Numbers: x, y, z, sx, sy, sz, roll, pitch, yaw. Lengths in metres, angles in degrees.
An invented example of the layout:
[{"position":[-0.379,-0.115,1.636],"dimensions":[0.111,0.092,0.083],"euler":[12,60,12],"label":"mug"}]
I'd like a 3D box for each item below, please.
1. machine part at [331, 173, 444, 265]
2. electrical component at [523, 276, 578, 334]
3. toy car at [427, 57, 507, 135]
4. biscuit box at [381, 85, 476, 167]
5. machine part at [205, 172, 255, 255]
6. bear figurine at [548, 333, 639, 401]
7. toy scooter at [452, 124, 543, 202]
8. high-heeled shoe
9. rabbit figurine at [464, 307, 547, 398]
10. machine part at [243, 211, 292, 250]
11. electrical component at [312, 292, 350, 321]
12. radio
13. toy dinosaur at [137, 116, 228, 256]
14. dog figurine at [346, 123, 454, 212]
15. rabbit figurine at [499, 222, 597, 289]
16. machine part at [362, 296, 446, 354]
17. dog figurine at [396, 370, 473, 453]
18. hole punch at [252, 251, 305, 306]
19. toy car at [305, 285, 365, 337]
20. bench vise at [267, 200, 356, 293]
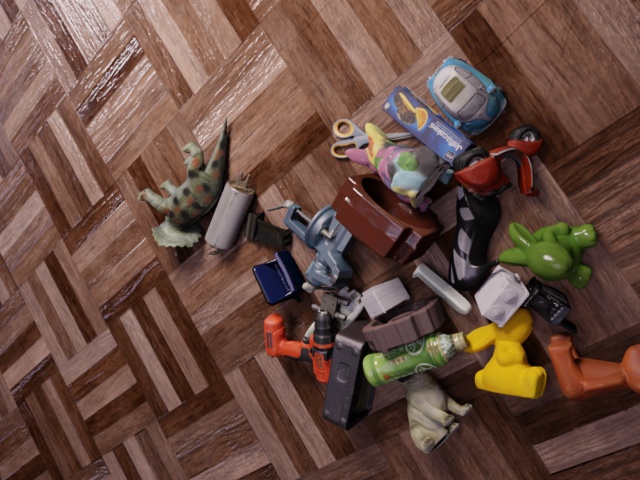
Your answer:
[{"position":[0.138,-0.045,1.100],"dimensions":[0.202,0.201,0.087],"euler":[42,117,17],"label":"machine part"},{"position":[0.447,0.128,1.024],"dimensions":[0.119,0.075,0.047],"euler":[33,114,8],"label":"electrical component"},{"position":[0.277,-0.286,1.044],"dimensions":[0.162,0.103,0.109],"euler":[50,116,11],"label":"toy car"},{"position":[0.223,-0.234,1.105],"dimensions":[0.203,0.059,0.062],"euler":[44,115,16],"label":"biscuit box"},{"position":[-0.231,-0.063,1.376],"dimensions":[0.079,0.079,0.243],"euler":[33,112,21],"label":"machine part"},{"position":[0.531,0.225,0.971],"dimensions":[0.196,0.120,0.132],"euler":[-19,85,28],"label":"bear figurine"},{"position":[0.351,-0.128,1.028],"dimensions":[0.184,0.075,0.135],"euler":[-24,99,0],"label":"toy scooter"},{"position":[0.298,-0.022,1.108],"dimensions":[0.145,0.086,0.248],"euler":[-37,58,59],"label":"high-heeled shoe"},{"position":[0.377,0.219,1.076],"dimensions":[0.163,0.122,0.173],"euler":[5,86,38],"label":"rabbit figurine"},{"position":[-0.133,-0.022,1.351],"dimensions":[0.139,0.039,0.084],"euler":[23,103,26],"label":"machine part"},{"position":[0.024,0.151,1.237],"dimensions":[0.094,0.021,0.063],"euler":[14,99,32],"label":"electrical component"},{"position":[0.078,0.306,1.227],"dimensions":[0.073,0.131,0.229],"euler":[15,105,29],"label":"radio"},{"position":[-0.328,-0.118,1.406],"dimensions":[0.405,0.131,0.192],"euler":[-41,90,23],"label":"toy dinosaur"},{"position":[0.147,-0.158,1.082],"dimensions":[0.219,0.191,0.108],"euler":[37,98,23],"label":"dog figurine"},{"position":[0.415,0.019,0.972],"dimensions":[0.159,0.170,0.121],"euler":[20,107,25],"label":"rabbit figurine"},{"position":[0.180,0.177,1.132],"dimensions":[0.179,0.179,0.056],"euler":[-25,89,30],"label":"machine part"},{"position":[0.213,0.356,1.192],"dimensions":[0.191,0.121,0.172],"euler":[42,113,33],"label":"dog figurine"},{"position":[-0.082,0.084,1.291],"dimensions":[0.092,0.116,0.142],"euler":[-36,78,35],"label":"hole punch"},{"position":[0.034,0.195,1.278],"dimensions":[0.073,0.056,0.201],"euler":[44,116,17],"label":"toy car"},{"position":[-0.009,-0.003,1.237],"dimensions":[0.241,0.129,0.223],"euler":[40,120,30],"label":"bench vise"}]
